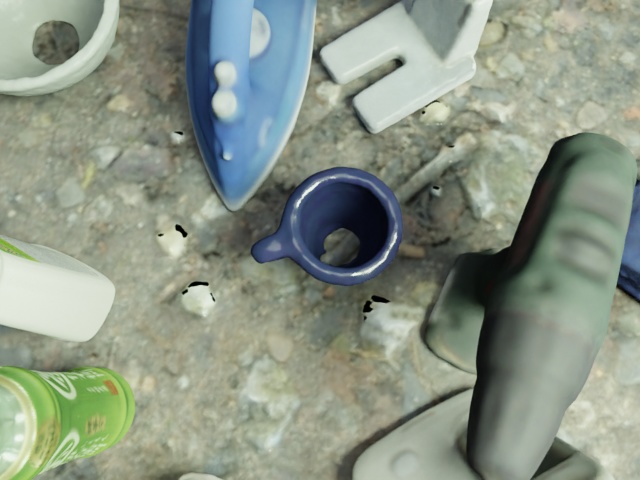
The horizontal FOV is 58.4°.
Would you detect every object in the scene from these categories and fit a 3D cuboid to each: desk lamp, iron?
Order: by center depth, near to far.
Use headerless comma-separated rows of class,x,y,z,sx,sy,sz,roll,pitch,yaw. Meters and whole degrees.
desk lamp,0.111,-0.206,0.454,0.203,0.213,0.118,-33,80,-8
iron,-0.066,-0.165,0.479,0.118,0.141,0.258,3,78,0

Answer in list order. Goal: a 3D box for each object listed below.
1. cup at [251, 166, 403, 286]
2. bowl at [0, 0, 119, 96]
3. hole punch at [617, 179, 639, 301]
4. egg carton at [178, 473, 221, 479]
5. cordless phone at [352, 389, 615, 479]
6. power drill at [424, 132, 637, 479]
cup,0.004,0.002,0.468,0.118,0.095,0.091,-19,79,-5
bowl,-0.254,-0.196,0.516,0.167,0.075,0.167,0,78,-1
hole punch,0.290,-0.004,0.477,0.101,0.091,0.109,37,80,7
egg carton,-0.065,0.251,0.426,0.150,0.069,0.107,30,79,5
cordless phone,0.102,0.169,0.388,0.147,0.185,0.094,-30,80,-7
power drill,0.138,0.047,0.403,0.075,0.208,0.230,25,78,5
